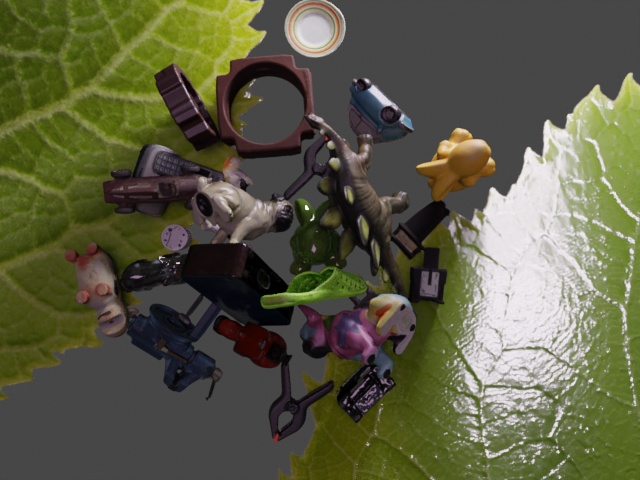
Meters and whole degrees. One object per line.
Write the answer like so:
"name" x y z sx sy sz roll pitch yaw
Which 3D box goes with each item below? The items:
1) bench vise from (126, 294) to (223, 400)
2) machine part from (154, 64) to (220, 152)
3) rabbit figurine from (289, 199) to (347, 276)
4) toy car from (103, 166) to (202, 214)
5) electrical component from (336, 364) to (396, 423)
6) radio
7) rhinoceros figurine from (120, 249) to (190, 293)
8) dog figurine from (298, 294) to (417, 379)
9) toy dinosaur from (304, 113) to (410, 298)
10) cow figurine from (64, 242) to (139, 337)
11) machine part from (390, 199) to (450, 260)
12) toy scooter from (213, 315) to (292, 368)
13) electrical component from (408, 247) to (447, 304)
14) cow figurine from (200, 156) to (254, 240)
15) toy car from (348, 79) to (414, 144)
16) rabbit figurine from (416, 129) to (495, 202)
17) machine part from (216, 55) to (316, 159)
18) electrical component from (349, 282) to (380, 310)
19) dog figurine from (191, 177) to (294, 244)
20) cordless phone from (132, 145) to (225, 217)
"bench vise" -0.263 0.185 1.105 0.224 0.129 0.240 36 93 0
"machine part" -0.272 -0.269 1.099 0.056 0.179 0.179 -27 87 2
"rabbit figurine" -0.002 -0.003 1.080 0.121 0.170 0.159 2 88 0
"toy car" -0.324 -0.101 1.074 0.202 0.053 0.089 -6 104 -27
"electrical component" 0.091 0.301 1.084 0.058 0.134 0.115 44 90 0
"radio" -0.147 0.091 1.036 0.131 0.229 0.073 -5 58 27
"rhinoceros figurine" -0.319 0.060 1.113 0.190 0.112 0.073 -11 85 8
"dog figurine" 0.059 0.165 1.061 0.219 0.108 0.191 23 76 42
"toy dinosaur" 0.091 -0.042 1.067 0.105 0.198 0.470 -15 118 40
"cow figurine" -0.450 0.111 1.118 0.085 0.127 0.195 -24 73 -1
"machine part" 0.216 -0.029 1.141 0.084 0.039 0.139 44 101 11
"toy scooter" -0.116 0.208 1.061 0.183 0.135 0.075 38 71 -38
"electrical component" 0.227 0.075 1.134 0.075 0.048 0.119 1 88 0
"cow figurine" -0.186 -0.088 1.134 0.098 0.068 0.167 23 91 -28
"toy car" 0.112 -0.257 1.127 0.162 0.109 0.103 45 107 11
"rabbit figurine" 0.276 -0.158 1.084 0.162 0.173 0.122 -28 91 -5
"machine part" -0.113 -0.278 1.137 0.201 0.087 0.201 -5 86 0
"electrical component" 0.107 0.140 1.147 0.063 0.021 0.094 -41 87 -1
"dog figurine" -0.147 -0.072 1.079 0.121 0.190 0.172 12 125 39
"cordless phone" -0.305 -0.110 1.142 0.184 0.089 0.146 18 88 -16
